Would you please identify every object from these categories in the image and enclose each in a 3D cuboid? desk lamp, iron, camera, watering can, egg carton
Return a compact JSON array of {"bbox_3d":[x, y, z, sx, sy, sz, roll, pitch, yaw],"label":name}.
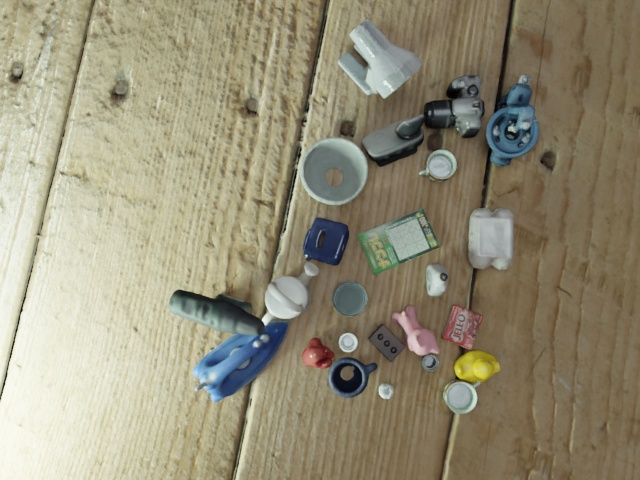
[{"bbox_3d":[0.137,-0.424,1.369,0.118,0.213,0.203,-43,84,-2],"label":"desk lamp"},{"bbox_3d":[-0.182,0.272,1.344,0.258,0.141,0.118,-38,83,-2],"label":"iron"},{"bbox_3d":[0.327,-0.330,1.407,0.136,0.101,0.143,-2,84,2],"label":"camera"},{"bbox_3d":[-0.073,0.126,1.328,0.101,0.194,0.173,20,85,5],"label":"watering can"},{"bbox_3d":[0.413,-0.003,1.384,0.107,0.069,0.150,1,84,3],"label":"egg carton"}]

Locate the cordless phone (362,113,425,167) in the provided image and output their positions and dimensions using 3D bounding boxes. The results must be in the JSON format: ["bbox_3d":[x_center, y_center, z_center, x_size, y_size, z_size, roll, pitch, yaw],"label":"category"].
[{"bbox_3d":[0.178,-0.252,1.363,0.147,0.185,0.094,-26,83,0],"label":"cordless phone"}]

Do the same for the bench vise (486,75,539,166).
[{"bbox_3d":[0.452,-0.294,1.338,0.121,0.220,0.207,-3,84,2],"label":"bench vise"}]

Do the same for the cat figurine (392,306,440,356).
[{"bbox_3d":[0.226,0.218,1.344,0.067,0.118,0.128,-30,83,-1],"label":"cat figurine"}]

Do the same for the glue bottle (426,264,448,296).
[{"bbox_3d":[0.276,0.091,1.328,0.037,0.173,0.078,0,84,3],"label":"glue bottle"}]

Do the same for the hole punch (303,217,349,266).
[{"bbox_3d":[0.013,0.005,1.390,0.101,0.091,0.109,17,85,4],"label":"hole punch"}]

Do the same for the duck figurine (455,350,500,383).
[{"bbox_3d":[0.372,0.301,1.345,0.104,0.086,0.077,-8,83,2],"label":"duck figurine"}]

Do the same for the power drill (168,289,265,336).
[{"bbox_3d":[-0.223,0.170,1.323,0.229,0.208,0.076,15,85,4],"label":"power drill"}]

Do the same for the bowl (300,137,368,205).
[{"bbox_3d":[0.036,-0.165,1.415,0.167,0.075,0.167,0,84,3],"label":"bowl"}]

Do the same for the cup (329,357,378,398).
[{"bbox_3d":[0.079,0.314,1.352,0.118,0.095,0.091,-24,83,0],"label":"cup"}]

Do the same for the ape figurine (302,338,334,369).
[{"bbox_3d":[-0.007,0.272,1.361,0.076,0.092,0.078,-13,83,1],"label":"ape figurine"}]
